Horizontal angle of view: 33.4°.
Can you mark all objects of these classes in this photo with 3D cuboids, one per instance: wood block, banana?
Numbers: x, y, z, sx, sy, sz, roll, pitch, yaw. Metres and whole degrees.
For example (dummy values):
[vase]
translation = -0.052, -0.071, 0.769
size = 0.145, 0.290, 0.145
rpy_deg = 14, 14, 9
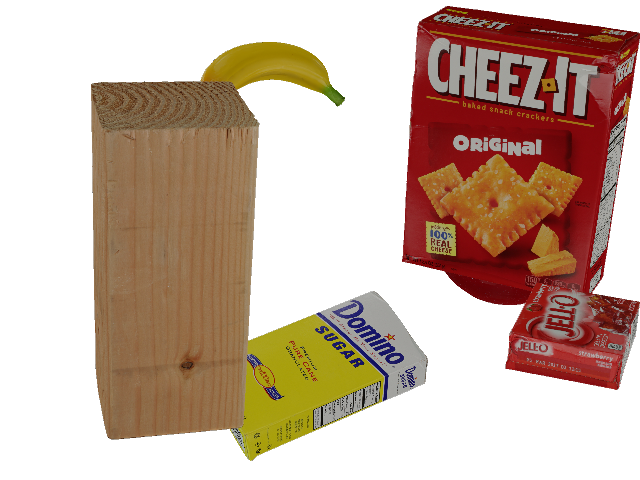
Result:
[wood block]
translation = -0.095, 0.012, 0.670
size = 0.090, 0.206, 0.090
rpy_deg = -3, 26, -16
[banana]
translation = -0.053, -0.166, 1.050
size = 0.197, 0.070, 0.037
rpy_deg = -9, -36, -47

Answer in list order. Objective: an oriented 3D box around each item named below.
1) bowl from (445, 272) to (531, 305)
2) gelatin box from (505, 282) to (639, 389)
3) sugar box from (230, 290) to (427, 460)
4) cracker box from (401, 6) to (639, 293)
[bowl]
translation = 0.183, 0.016, 1.062
size = 0.162, 0.055, 0.162
rpy_deg = 0, 32, 0
[gelatin box]
translation = 0.170, 0.062, 0.714
size = 0.073, 0.030, 0.089
rpy_deg = 10, 23, 20
[sugar box]
translation = -0.005, 0.114, 0.930
size = 0.176, 0.048, 0.093
rpy_deg = -23, 51, -17
[cracker box]
translation = 0.157, -0.070, 0.870
size = 0.164, 0.214, 0.072
rpy_deg = 14, 29, 24
